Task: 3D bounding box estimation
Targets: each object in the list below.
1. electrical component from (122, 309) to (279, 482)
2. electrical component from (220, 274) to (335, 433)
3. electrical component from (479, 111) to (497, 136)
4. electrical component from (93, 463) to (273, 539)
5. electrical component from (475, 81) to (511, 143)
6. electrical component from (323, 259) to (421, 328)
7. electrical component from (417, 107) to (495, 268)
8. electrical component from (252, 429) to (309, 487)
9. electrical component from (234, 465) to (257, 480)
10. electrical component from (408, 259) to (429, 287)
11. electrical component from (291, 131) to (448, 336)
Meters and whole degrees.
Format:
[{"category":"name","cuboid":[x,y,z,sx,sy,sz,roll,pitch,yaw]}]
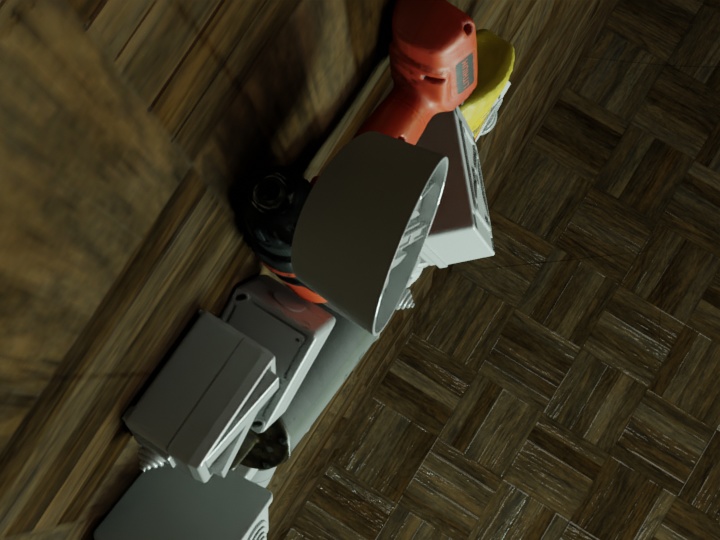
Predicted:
[{"category":"electrical component","cuboid":[-0.094,0.084,0.643,0.096,0.061,0.061,-56,173,-18]},{"category":"electrical component","cuboid":[-0.067,0.059,0.720,0.096,0.062,0.061,-60,173,16]},{"category":"electrical component","cuboid":[0.123,-0.167,1.146,0.045,0.045,0.055,-59,173,7]},{"category":"electrical component","cuboid":[-0.118,0.179,0.735,0.099,0.100,0.048,-53,158,-39]},{"category":"electrical component","cuboid":[0.112,-0.165,1.072,0.077,0.044,0.079,-59,173,8]},{"category":"electrical component","cuboid":[0.000,0.000,0.792,0.061,0.096,0.061,-59,173,9]},{"category":"electrical component","cuboid":[0.064,-0.066,0.837,0.109,0.056,0.108,34,46,-72]},{"category":"electrical component","cuboid":[-0.080,0.145,1.034,0.138,0.052,0.073,-50,169,-50]},{"category":"electrical component","cuboid":[-0.102,0.152,0.939,0.083,0.047,0.075,-53,172,-35]},{"category":"electrical component","cuboid":[0.025,-0.022,0.946,0.051,0.080,0.080,-57,175,37]},{"category":"electrical component","cuboid":[0.011,-0.021,0.561,0.099,0.064,0.099,-48,155,-30]}]
